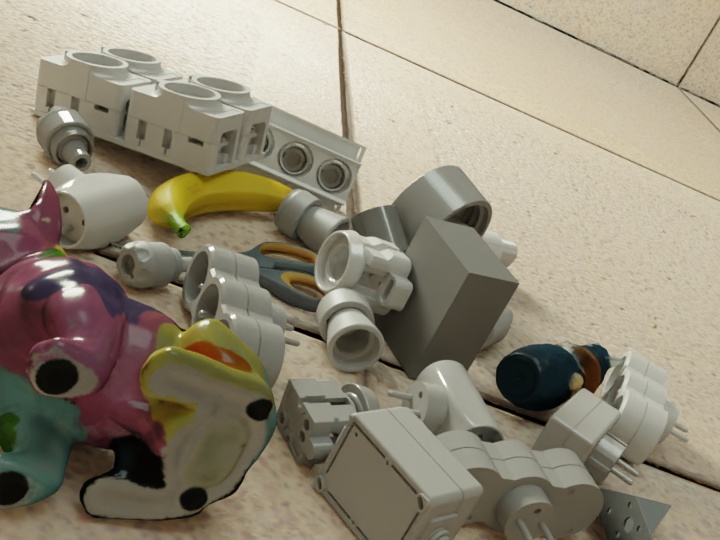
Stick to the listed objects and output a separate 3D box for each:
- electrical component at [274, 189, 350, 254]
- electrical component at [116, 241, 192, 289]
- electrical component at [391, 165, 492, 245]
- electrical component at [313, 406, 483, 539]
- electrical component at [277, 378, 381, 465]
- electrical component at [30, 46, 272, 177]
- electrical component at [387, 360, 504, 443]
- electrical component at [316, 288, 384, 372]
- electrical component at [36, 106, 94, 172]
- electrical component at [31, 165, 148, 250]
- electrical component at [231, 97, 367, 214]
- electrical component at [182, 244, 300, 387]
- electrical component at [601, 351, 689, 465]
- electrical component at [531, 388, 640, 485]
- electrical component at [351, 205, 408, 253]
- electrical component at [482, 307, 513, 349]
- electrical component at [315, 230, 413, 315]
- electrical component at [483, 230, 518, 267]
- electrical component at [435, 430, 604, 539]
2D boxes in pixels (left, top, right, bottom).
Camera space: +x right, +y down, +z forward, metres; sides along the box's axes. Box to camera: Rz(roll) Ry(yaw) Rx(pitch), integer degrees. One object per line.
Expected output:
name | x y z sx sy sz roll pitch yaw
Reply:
electrical component | -0.044 -0.042 0.975 0.055 0.045 0.045 35 25 17
electrical component | -0.149 -0.004 0.802 0.061 0.035 0.035 0 36 -51
electrical component | 0.078 -0.039 1.026 0.108 0.108 0.060 -5 46 -51
electrical component | 0.029 0.138 0.666 0.061 0.061 0.096 0 36 -46
electrical component | -0.020 0.099 0.715 0.055 0.048 0.066 2 33 -31
electrical component | -0.186 -0.150 0.975 0.186 0.060 0.105 20 21 17
electrical component | 0.057 0.103 0.788 0.079 0.044 0.077 14 27 -26
electrical component | -0.009 0.046 0.835 0.045 0.045 0.055 17 26 -23
electrical component | -0.243 -0.105 0.898 0.043 0.043 0.062 5 33 -41
electrical component | -0.216 -0.055 0.823 0.079 0.043 0.077 34 25 14
electrical component | -0.066 -0.109 1.061 0.121 0.078 0.063 23 2 -9
electrical component | -0.077 0.038 0.769 0.074 0.052 0.138 18 25 -29
electrical component | 0.253 0.126 0.936 0.074 0.052 0.138 29 23 4
electrical component | 0.183 0.141 0.839 0.076 0.047 0.083 34 24 19
electrical component | 0.024 -0.013 0.971 0.043 0.043 0.081 -3 72 -49
electrical component | 0.116 0.047 0.969 0.040 0.040 0.078 38 25 23
electrical component | 0.000 0.000 0.885 0.057 0.058 0.078 18 17 -33
electrical component | 0.126 -0.020 1.110 0.081 0.043 0.043 11 28 -32
electrical component | 0.107 0.157 0.722 0.138 0.052 0.073 14 27 -28
